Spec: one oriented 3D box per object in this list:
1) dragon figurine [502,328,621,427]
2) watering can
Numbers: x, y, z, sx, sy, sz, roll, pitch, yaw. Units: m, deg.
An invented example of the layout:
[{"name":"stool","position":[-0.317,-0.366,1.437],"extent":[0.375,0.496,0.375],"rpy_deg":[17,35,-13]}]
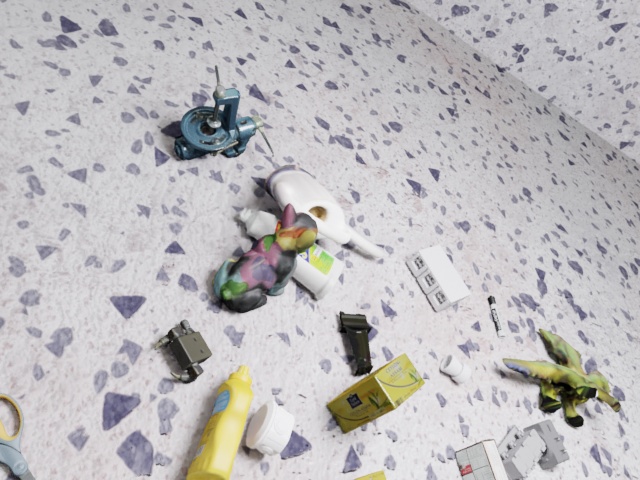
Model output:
[{"name":"dragon figurine","position":[0.620,0.331,1.343],"extent":[0.408,0.120,0.248],"rpy_deg":[33,28,-11]},{"name":"watering can","position":[0.004,-0.060,1.191],"extent":[0.344,0.103,0.228],"rpy_deg":[26,19,-48]}]
